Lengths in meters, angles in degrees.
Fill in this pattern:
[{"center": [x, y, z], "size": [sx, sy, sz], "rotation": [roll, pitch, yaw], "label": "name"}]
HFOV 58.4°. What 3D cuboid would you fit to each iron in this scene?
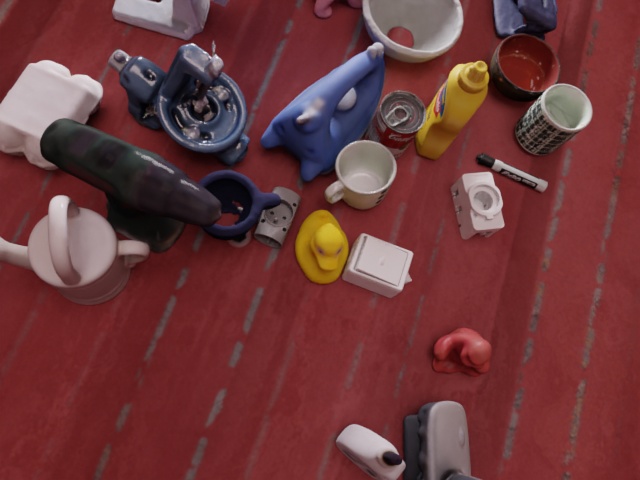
[{"center": [0.032, -0.215, 0.837], "size": [0.118, 0.141, 0.259], "rotation": [39, 71, 3], "label": "iron"}]

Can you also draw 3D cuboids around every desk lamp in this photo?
[{"center": [-0.198, -0.386, 0.809], "size": [0.203, 0.213, 0.118], "rotation": [13, 72, -6], "label": "desk lamp"}]

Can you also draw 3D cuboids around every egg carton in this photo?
[{"center": [-0.375, -0.173, 0.790], "size": [0.107, 0.069, 0.150], "rotation": [23, 71, -3], "label": "egg carton"}]

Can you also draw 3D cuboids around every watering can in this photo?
[{"center": [-0.299, 0.014, 0.681], "size": [0.173, 0.194, 0.101], "rotation": [-24, 79, -16], "label": "watering can"}]

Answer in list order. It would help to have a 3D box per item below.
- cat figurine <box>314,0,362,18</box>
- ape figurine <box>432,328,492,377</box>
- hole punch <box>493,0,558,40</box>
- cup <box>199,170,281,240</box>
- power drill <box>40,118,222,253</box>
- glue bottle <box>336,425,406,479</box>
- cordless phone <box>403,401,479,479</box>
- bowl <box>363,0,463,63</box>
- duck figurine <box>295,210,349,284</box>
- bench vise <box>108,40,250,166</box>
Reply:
[{"center": [0.048, -0.431, 0.917], "size": [0.128, 0.117, 0.067], "rotation": [-24, 79, -16], "label": "cat figurine"}, {"center": [0.203, 0.155, 0.783], "size": [0.078, 0.092, 0.076], "rotation": [41, 71, 4], "label": "ape figurine"}, {"center": [0.361, -0.409, 0.980], "size": [0.101, 0.091, 0.108], "rotation": [2, 73, -9], "label": "hole punch"}, {"center": [-0.114, -0.039, 0.782], "size": [0.118, 0.095, 0.091], "rotation": [-7, 75, -12], "label": "cup"}, {"center": [-0.221, -0.056, 0.709], "size": [0.229, 0.208, 0.076], "rotation": [28, 71, -1], "label": "power drill"}, {"center": [0.069, 0.258, 0.685], "size": [0.078, 0.173, 0.037], "rotation": [42, 71, 4], "label": "glue bottle"}, {"center": [0.168, 0.271, 0.692], "size": [0.094, 0.185, 0.147], "rotation": [1, 73, -9], "label": "cordless phone"}, {"center": [0.143, -0.352, 0.933], "size": [0.167, 0.074, 0.167], "rotation": [3, 73, -9], "label": "bowl"}, {"center": [0.007, 0.003, 0.796], "size": [0.077, 0.086, 0.104], "rotation": [0, 74, -10], "label": "duck figurine"}, {"center": [-0.189, -0.190, 0.748], "size": [0.207, 0.219, 0.121], "rotation": [14, 72, -5], "label": "bench vise"}]
